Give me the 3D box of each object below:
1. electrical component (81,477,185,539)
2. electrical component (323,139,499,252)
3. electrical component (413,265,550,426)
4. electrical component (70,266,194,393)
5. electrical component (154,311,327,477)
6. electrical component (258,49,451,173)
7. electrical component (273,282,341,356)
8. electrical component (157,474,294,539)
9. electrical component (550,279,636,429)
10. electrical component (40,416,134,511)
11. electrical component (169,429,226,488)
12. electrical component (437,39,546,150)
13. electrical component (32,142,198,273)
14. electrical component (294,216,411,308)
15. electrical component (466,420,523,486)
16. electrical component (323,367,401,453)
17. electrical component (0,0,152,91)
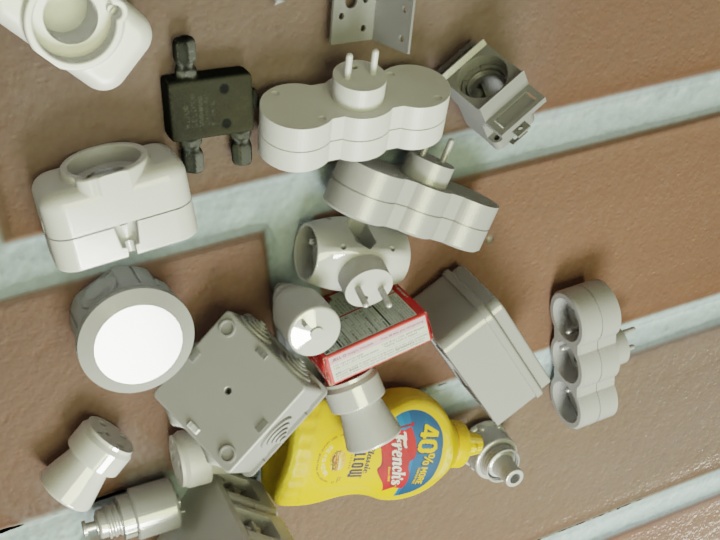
[{"bbox_3d":[-0.172,0.186,0.819,0.078,0.040,0.040,-13,119,-21],"label":"electrical component"},{"bbox_3d":[0.046,-0.066,0.795,0.138,0.052,0.073,14,107,-32],"label":"electrical component"},{"bbox_3d":[0.096,0.060,0.869,0.057,0.078,0.113,-38,125,-2],"label":"electrical component"},{"bbox_3d":[-0.160,0.040,0.746,0.080,0.051,0.080,-11,119,-22],"label":"electrical component"},{"bbox_3d":[-0.088,0.089,0.778,0.099,0.100,0.048,-48,163,2],"label":"electrical component"},{"bbox_3d":[-0.002,-0.118,0.733,0.138,0.052,0.073,-13,138,-21],"label":"electrical component"},{"bbox_3d":[-0.044,0.031,0.782,0.040,0.078,0.040,-11,119,-21],"label":"electrical component"},{"bbox_3d":[-0.093,0.230,0.814,0.062,0.150,0.089,27,100,-33],"label":"electrical component"},{"bbox_3d":[0.212,0.070,0.948,0.074,0.052,0.138,-17,121,-19],"label":"electrical component"},{"bbox_3d":[-0.198,0.140,0.781,0.045,0.045,0.055,37,94,-35],"label":"electrical component"},{"bbox_3d":[-0.114,0.139,0.823,0.055,0.045,0.045,-11,119,-22],"label":"electrical component"},{"bbox_3d":[0.095,-0.125,0.781,0.042,0.081,0.063,-40,148,-3],"label":"electrical component"},{"bbox_3d":[-0.160,-0.045,0.701,0.095,0.054,0.059,-18,121,-18],"label":"electrical component"},{"bbox_3d":[0.000,0.000,0.789,0.077,0.079,0.043,2,131,-27],"label":"electrical component"},{"bbox_3d":[0.120,0.165,0.943,0.048,0.062,0.048,-11,119,-22],"label":"electrical component"},{"bbox_3d":[0.001,0.104,0.810,0.045,0.045,0.055,-25,100,-14],"label":"electrical component"},{"bbox_3d":[-0.174,-0.153,0.636,0.095,0.059,0.053,35,96,-35],"label":"electrical component"}]
